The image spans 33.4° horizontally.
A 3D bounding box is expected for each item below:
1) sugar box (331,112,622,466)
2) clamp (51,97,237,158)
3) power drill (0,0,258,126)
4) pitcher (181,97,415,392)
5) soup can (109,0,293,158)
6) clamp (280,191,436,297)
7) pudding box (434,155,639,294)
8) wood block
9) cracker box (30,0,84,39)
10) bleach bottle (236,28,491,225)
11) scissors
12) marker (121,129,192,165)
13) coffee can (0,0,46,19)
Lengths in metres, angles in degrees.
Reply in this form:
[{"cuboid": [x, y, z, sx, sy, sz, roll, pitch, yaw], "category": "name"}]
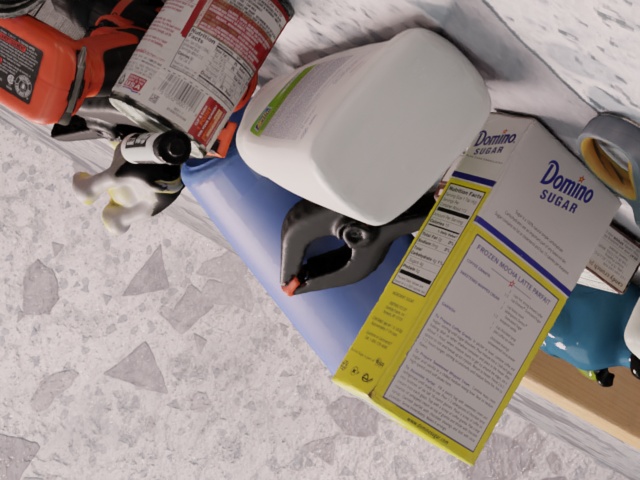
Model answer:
[{"cuboid": [0.090, 0.027, 0.596, 0.093, 0.176, 0.048, 36, 170, -34], "category": "sugar box"}, {"cuboid": [-0.163, -0.099, 0.792, 0.210, 0.036, 0.164, 13, 168, 27], "category": "clamp"}, {"cuboid": [-0.156, -0.135, 0.709, 0.185, 0.057, 0.187, 29, -154, 22], "category": "power drill"}, {"cuboid": [-0.006, 0.001, 0.877, 0.242, 0.149, 0.145, 51, -159, -23], "category": "pitcher"}, {"cuboid": [-0.070, -0.108, 0.631, 0.068, 0.102, 0.068, 30, 174, 3], "category": "soup can"}, {"cuboid": [0.022, -0.023, 0.753, 0.120, 0.172, 0.039, 45, -153, -21], "category": "clamp"}, {"cuboid": [0.141, -0.011, 0.691, 0.113, 0.039, 0.090, 31, 173, -21], "category": "pudding box"}, {"cuboid": [0.212, 0.093, 0.920, 0.206, 0.091, 0.090, 28, 174, 25], "category": "wood block"}, {"cuboid": [-0.282, -0.225, 0.848, 0.164, 0.072, 0.213, 28, 172, 25], "category": "cracker box"}, {"cuboid": [0.005, -0.075, 0.646, 0.068, 0.102, 0.251, 43, 176, -19], "category": "bleach bottle"}, {"cuboid": [0.194, -0.008, 0.569, 0.096, 0.016, 0.201, 26, 172, 39], "category": "scissors"}, {"cuboid": [-0.094, -0.052, 0.608, 0.020, 0.020, 0.121, 33, 173, -19], "category": "marker"}, {"cuboid": [-0.217, -0.200, 0.602, 0.140, 0.103, 0.102, 29, 173, 17], "category": "coffee can"}]
